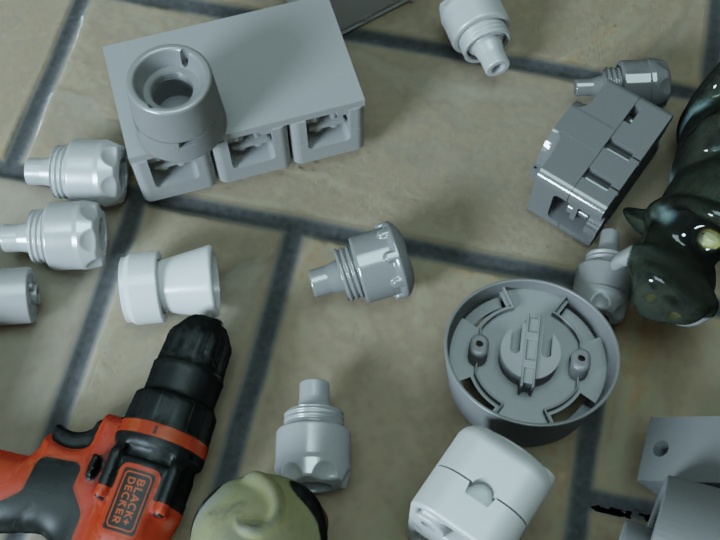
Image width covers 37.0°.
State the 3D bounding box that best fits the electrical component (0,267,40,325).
[{"bbox_3d":[-0.229,0.017,0.654,0.065,0.044,0.044,-4,64,-7],"label":"electrical component"}]

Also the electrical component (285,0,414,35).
[{"bbox_3d":[-0.005,-0.214,0.752,0.096,0.061,0.061,-30,68,-13],"label":"electrical component"}]

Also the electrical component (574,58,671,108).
[{"bbox_3d":[0.175,-0.123,0.722,0.061,0.035,0.035,-2,64,2],"label":"electrical component"}]

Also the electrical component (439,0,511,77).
[{"bbox_3d":[0.083,-0.162,0.737,0.043,0.043,0.062,-18,67,-8],"label":"electrical component"}]

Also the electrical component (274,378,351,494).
[{"bbox_3d":[-0.026,0.094,0.613,0.043,0.043,0.062,0,63,0],"label":"electrical component"}]

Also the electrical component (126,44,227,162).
[{"bbox_3d":[-0.109,-0.099,0.634,0.055,0.047,0.055,0,64,0],"label":"electrical component"}]

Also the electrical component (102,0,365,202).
[{"bbox_3d":[-0.080,-0.110,0.702,0.150,0.061,0.089,-15,65,-7],"label":"electrical component"}]

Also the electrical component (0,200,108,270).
[{"bbox_3d":[-0.191,-0.021,0.670,0.062,0.043,0.043,-2,64,0],"label":"electrical component"}]

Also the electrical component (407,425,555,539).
[{"bbox_3d":[0.064,0.123,0.569,0.054,0.095,0.059,32,69,15],"label":"electrical component"}]

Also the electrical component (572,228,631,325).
[{"bbox_3d":[0.150,0.003,0.661,0.035,0.035,0.061,13,63,7],"label":"electrical component"}]

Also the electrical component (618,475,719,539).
[{"bbox_3d":[0.159,0.157,0.548,0.060,0.108,0.108,19,66,16],"label":"electrical component"}]

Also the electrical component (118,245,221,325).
[{"bbox_3d":[-0.115,0.009,0.654,0.055,0.045,0.045,-6,64,-2],"label":"electrical component"}]

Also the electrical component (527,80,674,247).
[{"bbox_3d":[0.149,-0.071,0.687,0.056,0.050,0.089,33,69,15],"label":"electrical component"}]

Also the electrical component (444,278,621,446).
[{"bbox_3d":[0.097,0.052,0.620,0.099,0.064,0.099,0,64,1],"label":"electrical component"}]

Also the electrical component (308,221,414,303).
[{"bbox_3d":[0.000,0.000,0.659,0.062,0.048,0.048,-17,65,0],"label":"electrical component"}]

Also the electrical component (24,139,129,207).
[{"bbox_3d":[-0.183,-0.063,0.690,0.062,0.043,0.043,2,64,2],"label":"electrical component"}]
